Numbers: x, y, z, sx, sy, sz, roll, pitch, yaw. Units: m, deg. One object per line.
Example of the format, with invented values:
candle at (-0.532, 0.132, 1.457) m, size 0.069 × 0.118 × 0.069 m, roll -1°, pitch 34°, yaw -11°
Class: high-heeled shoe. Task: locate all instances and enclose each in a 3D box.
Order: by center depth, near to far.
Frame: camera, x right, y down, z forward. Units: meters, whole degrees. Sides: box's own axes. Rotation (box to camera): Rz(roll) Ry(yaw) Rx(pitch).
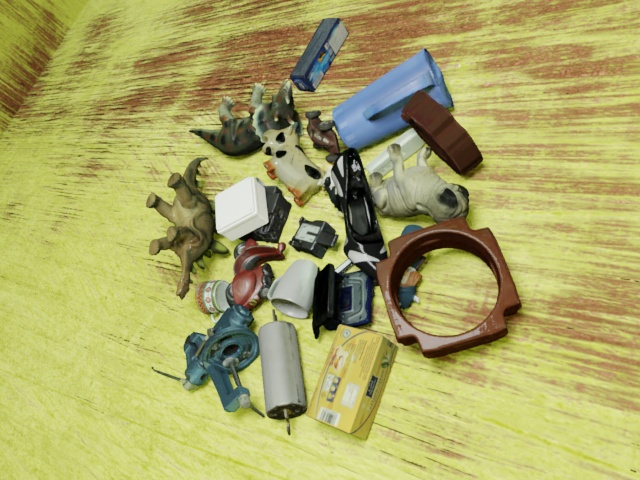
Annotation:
high-heeled shoe at (0.085, -0.053, 1.000) m, size 0.249 × 0.086 × 0.145 m, roll 59°, pitch 145°, yaw 35°

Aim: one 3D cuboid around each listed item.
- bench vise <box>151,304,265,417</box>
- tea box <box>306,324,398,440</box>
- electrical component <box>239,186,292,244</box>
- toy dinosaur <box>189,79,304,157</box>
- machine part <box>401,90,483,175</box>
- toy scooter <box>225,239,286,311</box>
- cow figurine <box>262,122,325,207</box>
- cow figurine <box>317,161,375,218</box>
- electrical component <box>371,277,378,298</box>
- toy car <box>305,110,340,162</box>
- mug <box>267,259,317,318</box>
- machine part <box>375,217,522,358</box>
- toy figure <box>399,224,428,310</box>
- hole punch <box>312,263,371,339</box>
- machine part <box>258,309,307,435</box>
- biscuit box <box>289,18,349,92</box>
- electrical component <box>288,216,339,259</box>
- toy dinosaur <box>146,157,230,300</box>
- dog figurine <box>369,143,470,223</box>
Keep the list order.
bench vise at (-0.196, 0.252, 1.061) m, size 0.223 × 0.128 × 0.241 m, roll -44°, pitch 42°, yaw 5°
tea box at (0.056, 0.241, 0.924) m, size 0.098 × 0.068 × 0.169 m, roll 10°, pitch 68°, yaw 38°
electrical component at (-0.133, -0.061, 1.252) m, size 0.115 × 0.058 × 0.134 m, roll 1°, pitch 64°, yaw 33°
toy dinosaur at (-0.195, -0.285, 1.400) m, size 0.405 × 0.131 × 0.192 m, roll -21°, pitch 52°, yaw 31°
machine part at (0.228, -0.197, 1.011) m, size 0.056 × 0.179 × 0.179 m, roll -44°, pitch 47°, yaw 9°
toy scooter at (-0.133, 0.065, 1.163) m, size 0.135 × 0.075 × 0.184 m, roll -19°, pitch 49°, yaw 24°
cow figurine at (-0.064, -0.184, 1.232) m, size 0.127 × 0.085 × 0.195 m, roll -39°, pitch 70°, yaw -13°
cow figurine at (0.049, -0.104, 1.148) m, size 0.098 × 0.068 × 0.168 m, roll -55°, pitch 46°, yaw 3°
electrical component at (0.113, 0.065, 1.025) m, size 0.063 × 0.021 × 0.094 m, roll -12°, pitch 56°, yaw 29°
toy car at (0.004, -0.232, 1.199) m, size 0.053 × 0.089 × 0.202 m, roll -15°, pitch 26°, yaw -6°
mug at (-0.050, 0.094, 1.090) m, size 0.110 × 0.080 × 0.107 m, roll -3°, pitch 51°, yaw 42°
machine part at (0.205, 0.079, 0.876) m, size 0.201 × 0.087 × 0.201 m, roll -19°, pitch 67°, yaw 10°
toy figure at (0.159, 0.049, 0.982) m, size 0.064 × 0.058 × 0.154 m, roll -31°, pitch 40°, yaw 63°
hole punch at (0.038, 0.111, 1.010) m, size 0.116 × 0.092 × 0.142 m, roll 136°, pitch 136°, yaw -63°
machine part at (-0.072, 0.242, 1.008) m, size 0.079 × 0.079 × 0.243 m, roll -27°, pitch 52°, yaw 19°
biscuit box at (-0.003, -0.489, 1.423) m, size 0.063 × 0.059 × 0.202 m, roll 19°, pitch 74°, yaw 40°
electrical component at (-0.002, -0.003, 1.130) m, size 0.119 × 0.047 × 0.075 m, roll 11°, pitch 70°, yaw 38°
toy dinosaur at (-0.307, -0.061, 1.275) m, size 0.105 × 0.198 × 0.471 m, roll -24°, pitch 52°, yaw 22°
dog figurine at (0.179, -0.064, 0.988) m, size 0.121 × 0.172 × 0.191 m, roll -7°, pitch 48°, yaw -20°
